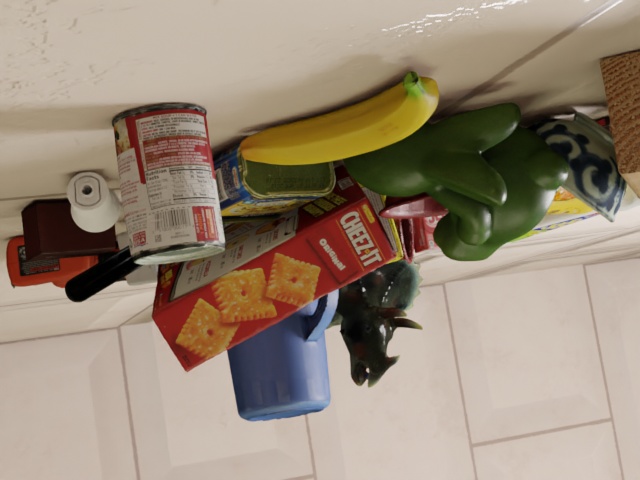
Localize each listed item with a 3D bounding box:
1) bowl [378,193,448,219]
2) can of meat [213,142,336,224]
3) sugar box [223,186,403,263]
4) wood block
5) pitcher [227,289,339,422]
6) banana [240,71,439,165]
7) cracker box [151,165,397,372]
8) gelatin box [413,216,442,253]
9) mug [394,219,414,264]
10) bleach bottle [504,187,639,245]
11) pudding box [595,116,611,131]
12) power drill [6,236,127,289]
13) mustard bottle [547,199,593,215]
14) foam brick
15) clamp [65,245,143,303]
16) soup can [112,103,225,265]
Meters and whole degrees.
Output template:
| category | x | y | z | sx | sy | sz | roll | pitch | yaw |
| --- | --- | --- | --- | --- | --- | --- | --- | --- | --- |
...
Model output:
| category | x | y | z | sx | sy | sz | roll | pitch | yaw |
| --- | --- | --- | --- | --- | --- | --- | --- | --- | --- |
| bowl | 0.134 | -0.062 | 1.069 | 0.162 | 0.055 | 0.162 | -9 | 173 | -1 |
| can of meat | -0.050 | -0.052 | 0.917 | 0.101 | 0.057 | 0.084 | -4 | 170 | -39 |
| sugar box | -0.008 | 0.001 | 1.143 | 0.176 | 0.093 | 0.048 | -16 | 172 | -7 |
| wood block | 0.290 | -0.093 | 0.869 | 0.090 | 0.091 | 0.205 | -11 | 173 | 20 |
| pitcher | -0.049 | 0.080 | 1.236 | 0.145 | 0.243 | 0.149 | -8 | 167 | -4 |
| banana | 0.023 | -0.089 | 0.800 | 0.069 | 0.037 | 0.198 | 20 | 155 | -36 |
| cracker box | -0.046 | 0.021 | 0.994 | 0.213 | 0.072 | 0.164 | -28 | -164 | 2 |
| gelatin box | 0.154 | -0.023 | 1.351 | 0.089 | 0.073 | 0.030 | -3 | 170 | -36 |
| mug | 0.059 | -0.010 | 1.230 | 0.081 | 0.093 | 0.117 | -6 | -158 | 13 |
| bleach bottle | 0.334 | -0.051 | 1.410 | 0.251 | 0.068 | 0.102 | -15 | 171 | 28 |
| pudding box | 0.285 | -0.093 | 1.081 | 0.090 | 0.039 | 0.113 | -15 | 171 | 43 |
| power drill | -0.265 | 0.023 | 1.255 | 0.184 | 0.057 | 0.187 | -11 | 173 | 13 |
| mustard bottle | 0.241 | -0.053 | 1.282 | 0.191 | 0.058 | 0.096 | -6 | 174 | -17 |
| foam brick | -0.243 | -0.010 | 1.032 | 0.078 | 0.051 | 0.053 | -5 | 173 | -31 |
| clamp | -0.166 | 0.003 | 1.093 | 0.164 | 0.036 | 0.210 | -29 | -176 | 9 |
| soup can | -0.106 | -0.038 | 0.755 | 0.068 | 0.102 | 0.068 | -9 | 173 | -1 |
